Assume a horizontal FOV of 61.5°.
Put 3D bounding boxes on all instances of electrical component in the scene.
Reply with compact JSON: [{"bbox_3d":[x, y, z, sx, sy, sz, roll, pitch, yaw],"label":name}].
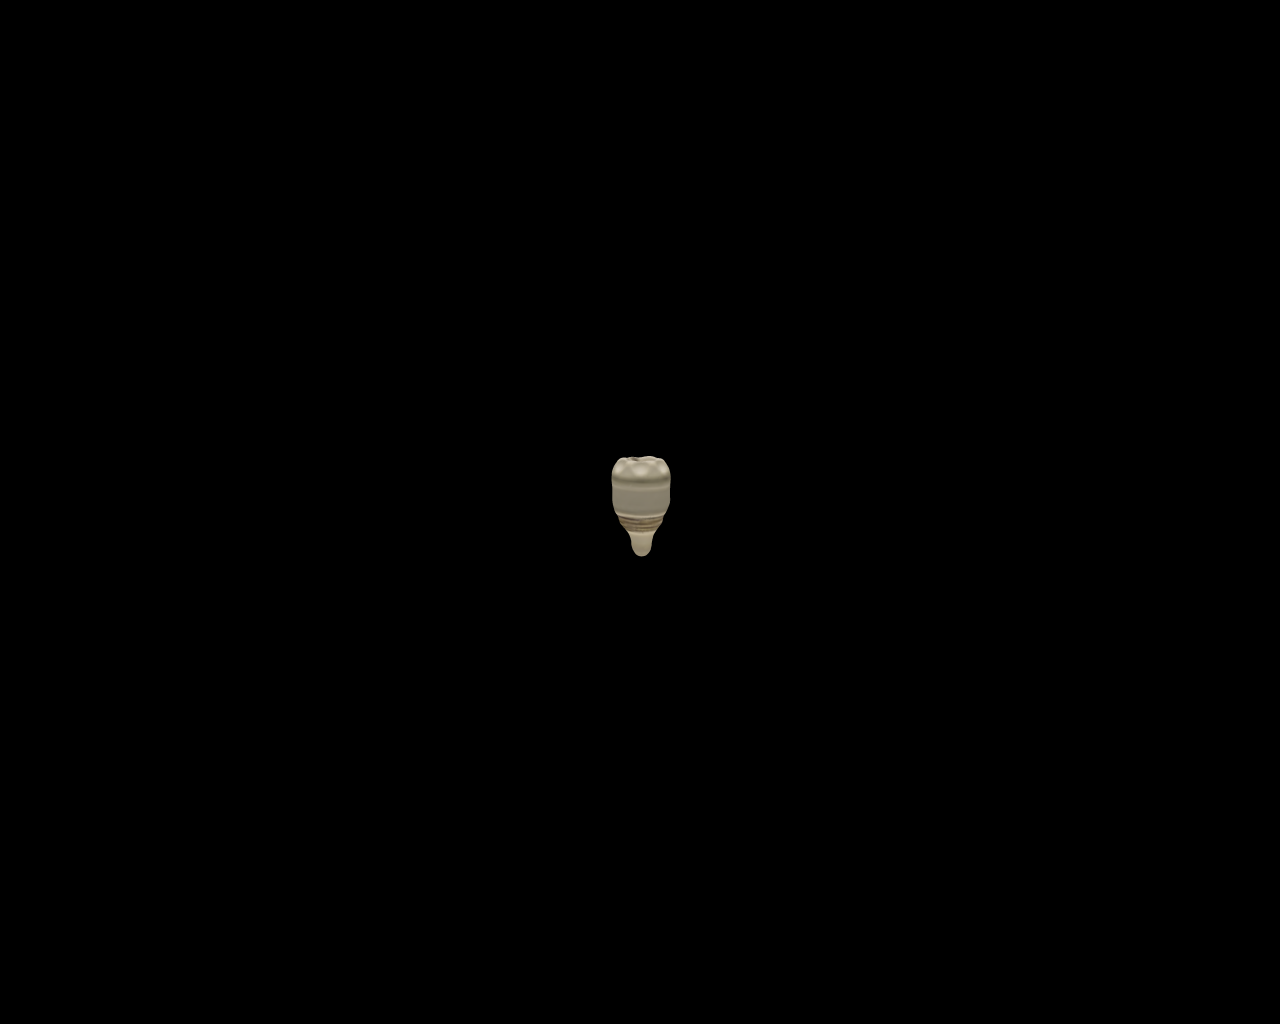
[{"bbox_3d":[0.001,-0.003,0.650,0.035,0.061,0.035,0,12,0],"label":"electrical component"}]
